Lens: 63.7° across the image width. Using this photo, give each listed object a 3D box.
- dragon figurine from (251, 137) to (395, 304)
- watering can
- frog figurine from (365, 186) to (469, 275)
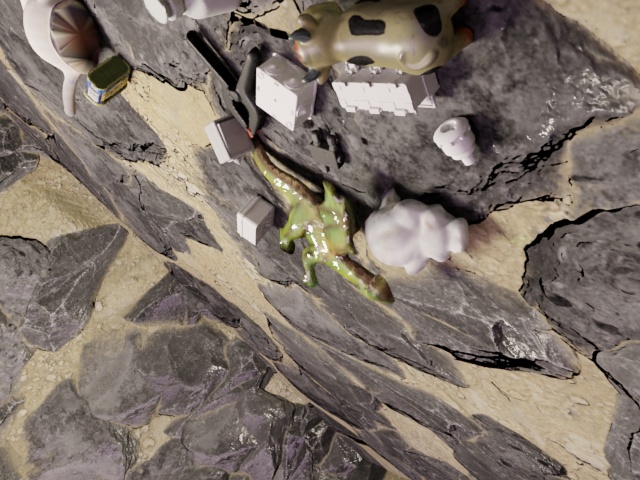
[{"bbox_3d":[0.003,-0.048,0.946,0.410,0.124,0.240,58,153,-1],"label":"dragon figurine"},{"bbox_3d":[-0.586,-0.430,1.184,0.226,0.105,0.339,23,136,35],"label":"watering can"},{"bbox_3d":[0.153,-0.002,0.817,0.161,0.124,0.134,33,138,45],"label":"frog figurine"}]
